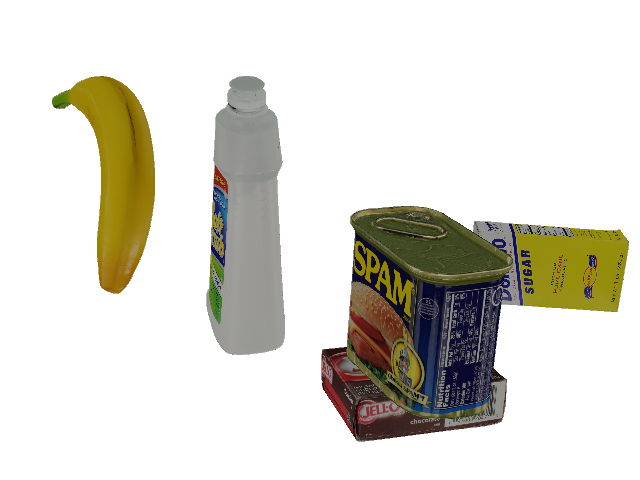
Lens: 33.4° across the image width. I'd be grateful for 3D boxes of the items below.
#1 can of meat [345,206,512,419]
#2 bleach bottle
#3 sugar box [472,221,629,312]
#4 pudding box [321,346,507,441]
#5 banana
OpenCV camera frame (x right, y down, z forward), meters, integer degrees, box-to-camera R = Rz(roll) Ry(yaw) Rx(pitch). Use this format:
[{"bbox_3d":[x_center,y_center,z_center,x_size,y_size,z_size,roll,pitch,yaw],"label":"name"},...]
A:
[{"bbox_3d":[0.054,0.037,0.573,0.057,0.084,0.102,-6,22,-23],"label":"can of meat"},{"bbox_3d":[-0.065,-0.026,0.922,0.068,0.251,0.102,-6,35,-12],"label":"bleach bottle"},{"bbox_3d":[0.265,0.031,1.257,0.176,0.093,0.048,2,20,-1],"label":"sugar box"},{"bbox_3d":[0.065,0.104,0.772,0.113,0.039,0.090,-3,18,-15],"label":"pudding box"},{"bbox_3d":[-0.143,-0.055,0.741,0.037,0.198,0.070,15,-52,-37],"label":"banana"}]
